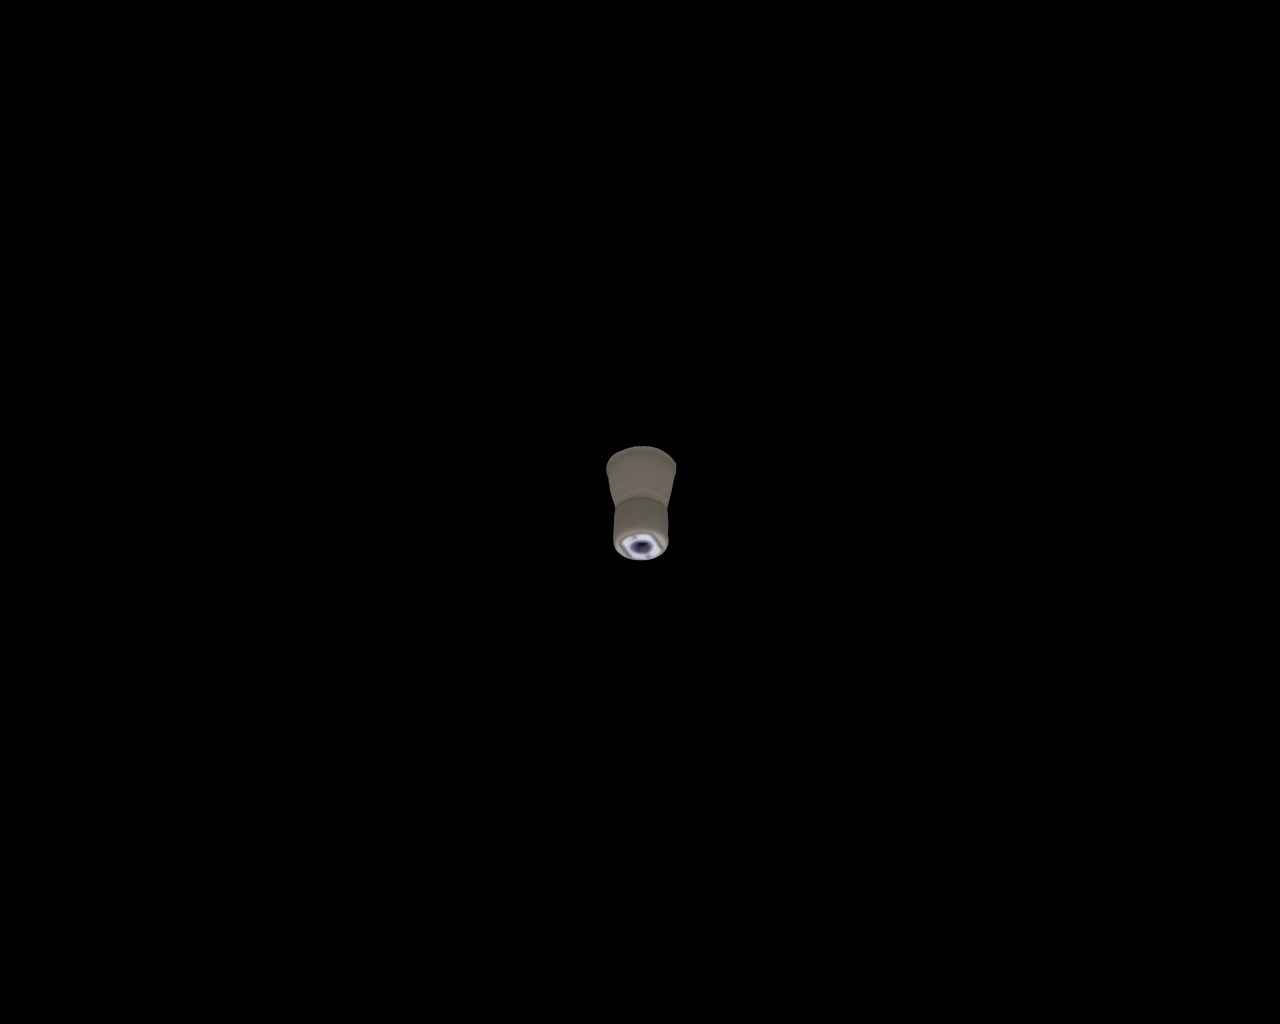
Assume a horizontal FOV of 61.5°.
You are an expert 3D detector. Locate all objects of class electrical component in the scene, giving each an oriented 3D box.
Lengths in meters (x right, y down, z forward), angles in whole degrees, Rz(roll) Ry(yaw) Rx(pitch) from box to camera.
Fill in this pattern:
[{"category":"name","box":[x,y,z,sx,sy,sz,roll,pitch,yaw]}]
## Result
[{"category":"electrical component","box":[0.001,-0.003,0.650,0.044,0.065,0.044,0,-38,0]}]
